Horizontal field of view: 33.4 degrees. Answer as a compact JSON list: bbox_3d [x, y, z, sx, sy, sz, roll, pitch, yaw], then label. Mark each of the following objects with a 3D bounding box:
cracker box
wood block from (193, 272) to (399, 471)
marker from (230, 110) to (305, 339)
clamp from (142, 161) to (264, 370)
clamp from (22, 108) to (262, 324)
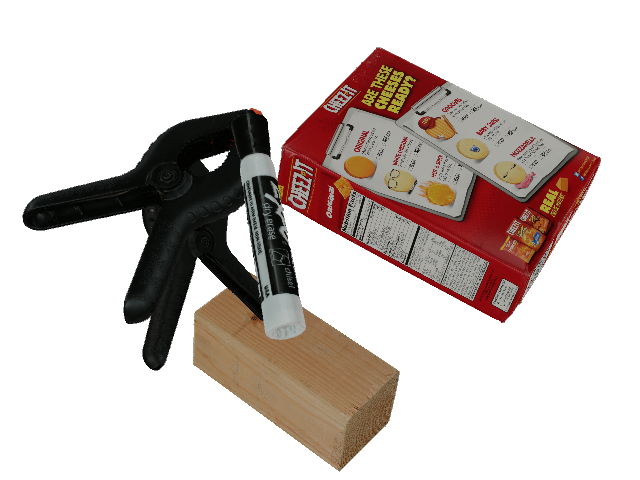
[{"bbox_3d":[0.095,-0.049,0.862,0.214,0.072,0.164,28,48,14],"label":"cracker box"},{"bbox_3d":[-0.029,0.135,1.127,0.206,0.090,0.090,32,49,25],"label":"wood block"},{"bbox_3d":[-0.026,-0.011,0.512,0.020,0.121,0.020,-9,-27,-5],"label":"marker"},{"bbox_3d":[-0.112,0.007,1.018,0.036,0.210,0.164,-8,0,44],"label":"clamp"},{"bbox_3d":[-0.110,-0.033,0.709,0.120,0.171,0.039,33,-28,16],"label":"clamp"}]
